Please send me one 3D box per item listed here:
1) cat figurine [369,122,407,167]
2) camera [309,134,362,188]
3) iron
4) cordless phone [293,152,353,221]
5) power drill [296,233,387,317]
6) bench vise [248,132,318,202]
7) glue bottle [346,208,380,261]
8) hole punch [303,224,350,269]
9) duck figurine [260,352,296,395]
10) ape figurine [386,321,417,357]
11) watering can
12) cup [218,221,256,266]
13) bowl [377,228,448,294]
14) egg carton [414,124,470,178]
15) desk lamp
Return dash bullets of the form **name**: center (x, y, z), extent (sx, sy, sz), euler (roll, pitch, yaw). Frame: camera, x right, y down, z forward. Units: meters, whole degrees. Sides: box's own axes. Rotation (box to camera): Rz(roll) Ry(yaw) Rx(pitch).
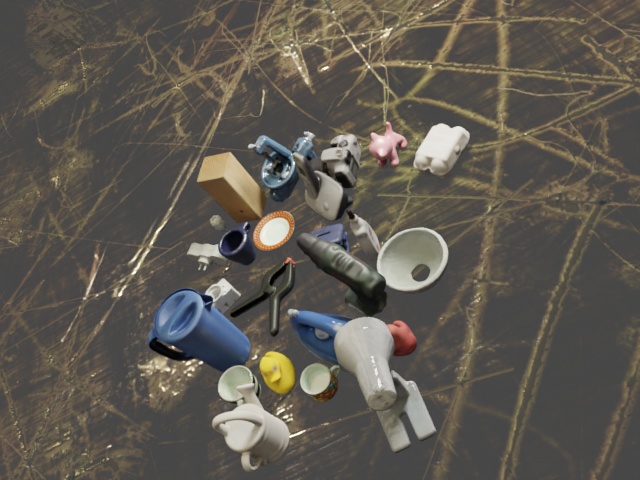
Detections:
- **cat figurine**: center (0.174, -0.257, 1.535), extent (0.067, 0.118, 0.128), euler (6, 61, 32)
- **camera**: center (0.034, -0.222, 1.600), extent (0.136, 0.101, 0.143), euler (-4, 56, 26)
- **iron**: center (0.006, 0.201, 1.290), extent (0.257, 0.142, 0.119), euler (13, 65, 35)
- **cordless phone**: center (-0.004, -0.146, 1.510), extent (0.094, 0.186, 0.147), euler (-48, 49, -9)
- **power drill**: center (0.064, 0.084, 1.295), extent (0.228, 0.209, 0.076), euler (27, 74, 39)
- **bench vise**: center (-0.110, -0.240, 1.611), extent (0.121, 0.220, 0.207), euler (11, 64, 34)
- **glue bottle**: center (0.099, -0.022, 1.374), extent (0.037, 0.174, 0.078), euler (-23, 50, 13)
- **hole punch**: center (0.013, 0.005, 1.457), extent (0.108, 0.091, 0.101), euler (-19, 51, 16)
- **duck figurine**: center (-0.108, 0.297, 1.322), extent (0.077, 0.086, 0.104), euler (-34, 48, 4)
- **ape figurine**: center (0.163, 0.208, 1.231), extent (0.075, 0.092, 0.078), euler (29, 75, 40)
- **watering can**: center (-0.154, 0.392, 1.208), extent (0.101, 0.195, 0.172), euler (-34, 48, 3)
- **cup**: center (-0.212, 0.016, 1.571), extent (0.091, 0.095, 0.118), euler (15, 66, 36)
- **bowl**: center (0.220, 0.060, 1.316), extent (0.167, 0.075, 0.167), euler (-14, 52, 20)
- **egg carton**: center (0.314, -0.230, 1.472), extent (0.107, 0.070, 0.150), euler (19, 69, 37)
- **desk lamp**: center (0.124, 0.279, 1.121), extent (0.118, 0.214, 0.203), euler (-30, 49, 7)
